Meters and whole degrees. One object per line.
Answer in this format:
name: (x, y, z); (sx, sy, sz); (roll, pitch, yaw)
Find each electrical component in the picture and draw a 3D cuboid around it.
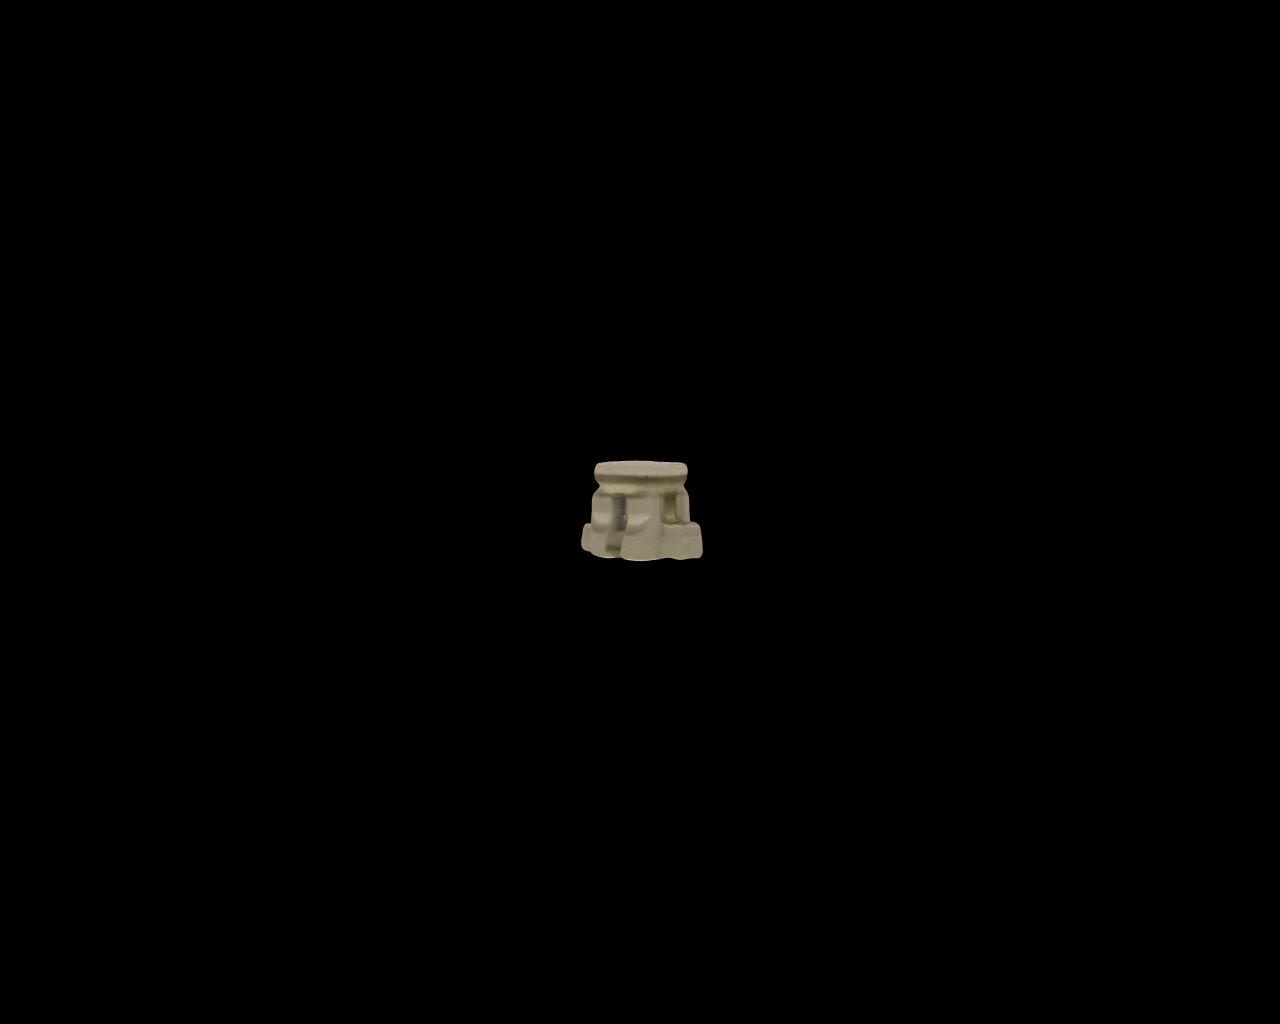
electrical component: (0.001, -0.003, 0.650); (0.078, 0.057, 0.058); (3, 5, 37)
